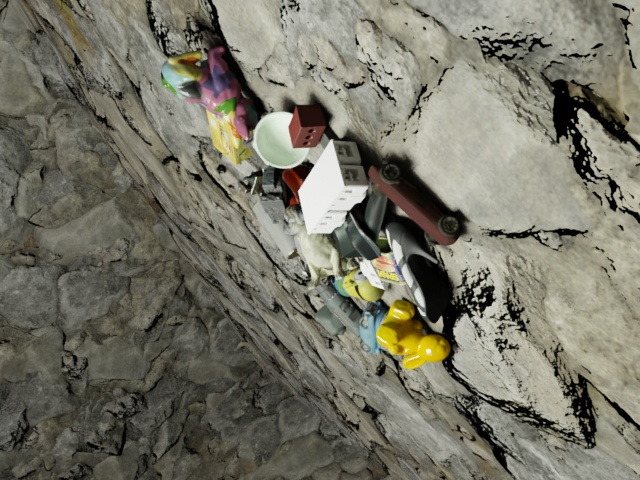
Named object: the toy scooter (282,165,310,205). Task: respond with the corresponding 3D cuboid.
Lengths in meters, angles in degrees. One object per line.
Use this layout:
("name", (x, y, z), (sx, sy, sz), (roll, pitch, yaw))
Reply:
("toy scooter", (-0.044, -0.116, 1.277), (0.135, 0.075, 0.183), (55, 165, 14))

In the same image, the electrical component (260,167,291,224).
("electrical component", (-0.107, -0.119, 1.322), (0.058, 0.115, 0.134), (-5, 148, 8))

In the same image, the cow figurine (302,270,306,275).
("cow figurine", (-0.028, 0.035, 1.507), (0.098, 0.068, 0.167), (14, 143, 47))

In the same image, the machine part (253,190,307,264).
("machine part", (-0.102, -0.036, 1.412), (0.243, 0.079, 0.079), (55, 160, 12))

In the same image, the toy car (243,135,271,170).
("toy car", (-0.139, -0.214, 1.268), (0.073, 0.056, 0.202), (54, 177, -16))

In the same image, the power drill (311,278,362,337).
("power drill", (0.045, 0.211, 1.664), (0.232, 0.086, 0.207), (44, 151, 8))

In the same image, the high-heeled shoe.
("high-heeled shoe", (0.194, 0.071, 1.122), (0.145, 0.086, 0.248), (36, 151, 37))

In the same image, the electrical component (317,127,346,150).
("electrical component", (0.020, -0.198, 1.086), (0.063, 0.021, 0.094), (53, 159, -7))

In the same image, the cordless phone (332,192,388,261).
("cordless phone", (0.090, -0.063, 1.110), (0.147, 0.089, 0.184), (-109, 26, -49))

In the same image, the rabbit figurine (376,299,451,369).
("rabbit figurine", (0.230, 0.252, 1.311), (0.173, 0.122, 0.162), (19, 141, 19))

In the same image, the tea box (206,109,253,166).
("tea box", (-0.227, -0.281, 1.366), (0.098, 0.068, 0.169), (44, 159, 16))

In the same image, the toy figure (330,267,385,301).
("toy figure", (0.097, 0.111, 1.375), (0.089, 0.082, 0.180), (43, 156, -18))

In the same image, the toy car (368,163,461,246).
("toy car", (0.170, -0.067, 0.967), (0.202, 0.053, 0.089), (43, 169, 5))

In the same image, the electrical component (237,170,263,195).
("electrical component", (-0.180, -0.155, 1.459), (0.045, 0.102, 0.078), (37, 130, 25))

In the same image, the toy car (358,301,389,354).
("toy car", (0.166, 0.236, 1.442), (0.103, 0.109, 0.161), (12, 131, 22))

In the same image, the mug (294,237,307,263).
("mug", (0.001, 0.010, 1.338), (0.109, 0.107, 0.081), (86, 158, -43))

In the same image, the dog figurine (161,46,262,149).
("dog figurine", (-0.234, -0.308, 1.201), (0.108, 0.191, 0.219), (-17, 96, 61))

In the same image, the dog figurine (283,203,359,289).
("dog figurine", (0.000, -0.005, 1.236), (0.172, 0.121, 0.190), (-38, -74, -76))

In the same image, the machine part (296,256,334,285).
("machine part", (-0.015, 0.076, 1.439), (0.139, 0.039, 0.084), (24, 141, 51))
